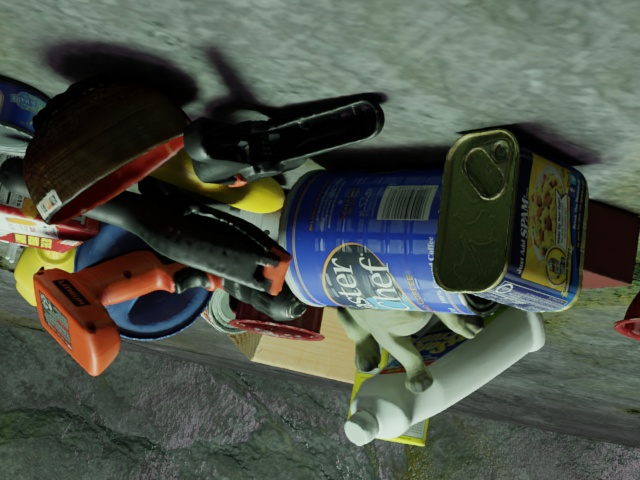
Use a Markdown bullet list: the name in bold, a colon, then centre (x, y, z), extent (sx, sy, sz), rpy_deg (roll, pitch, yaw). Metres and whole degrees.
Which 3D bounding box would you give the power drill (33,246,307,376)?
- **power drill**: centre (-0.128, 0.042, 0.893), extent (0.187, 0.057, 0.185), rpy_deg (-24, -141, -33)

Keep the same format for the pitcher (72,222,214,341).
- **pitcher**: centre (-0.176, 0.036, 1.102), extent (0.149, 0.145, 0.243), rpy_deg (25, 169, -9)

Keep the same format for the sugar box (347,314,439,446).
- **sugar box**: centre (0.086, 0.129, 1.164), extent (0.048, 0.176, 0.093), rpy_deg (-4, 162, 45)

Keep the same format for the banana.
- **banana**: centre (-0.092, -0.056, 0.795), extent (0.197, 0.037, 0.070), rpy_deg (20, -174, -34)

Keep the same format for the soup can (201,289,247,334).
- **soup can**: centre (-0.109, 0.062, 1.203), extent (0.068, 0.068, 0.102), rpy_deg (15, -175, -24)

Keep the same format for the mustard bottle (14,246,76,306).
- **mustard bottle**: centre (-0.288, 0.020, 1.163), extent (0.058, 0.096, 0.192), rpy_deg (49, 163, -1)

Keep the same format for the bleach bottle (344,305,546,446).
- **bleach bottle**: centre (0.122, 0.135, 1.094), extent (0.103, 0.068, 0.250), rpy_deg (0, -156, 46)

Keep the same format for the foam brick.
- **foam brick**: centre (0.191, 0.006, 0.799), extent (0.051, 0.053, 0.078), rpy_deg (16, 166, -26)

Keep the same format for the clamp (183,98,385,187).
- **clamp**: centre (-0.028, -0.060, 0.684), extent (0.120, 0.039, 0.171), rpy_deg (-3, 179, -8)

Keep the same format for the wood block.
- **wood block**: centre (0.003, 0.109, 1.287), extent (0.205, 0.091, 0.090), rpy_deg (18, -170, -31)

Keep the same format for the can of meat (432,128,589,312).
- **can of meat**: centre (0.123, -0.009, 0.671), extent (0.083, 0.102, 0.058), rpy_deg (17, 166, -40)

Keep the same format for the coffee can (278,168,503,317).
- **coffee can**: centre (0.056, 0.000, 0.759), extent (0.141, 0.103, 0.102), rpy_deg (1, 165, 34)

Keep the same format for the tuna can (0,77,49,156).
- **tuna can**: centre (-0.232, -0.088, 0.749), extent (0.086, 0.034, 0.086), rpy_deg (10, 168, 2)

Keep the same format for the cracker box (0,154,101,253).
- **cracker box**: centre (-0.298, -0.050, 0.892), extent (0.213, 0.072, 0.164), rpy_deg (13, 169, -22)

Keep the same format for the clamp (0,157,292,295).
- **clamp**: centre (-0.115, -0.015, 0.762), extent (0.210, 0.036, 0.164), rpy_deg (28, -163, 34)

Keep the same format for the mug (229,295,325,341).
- **mug**: centre (-0.044, 0.049, 1.037), extent (0.117, 0.081, 0.093), rpy_deg (-3, 163, 45)

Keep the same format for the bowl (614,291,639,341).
- **bowl**: centre (0.340, 0.060, 0.924), extent (0.162, 0.055, 0.162), rpy_deg (10, 168, 2)
